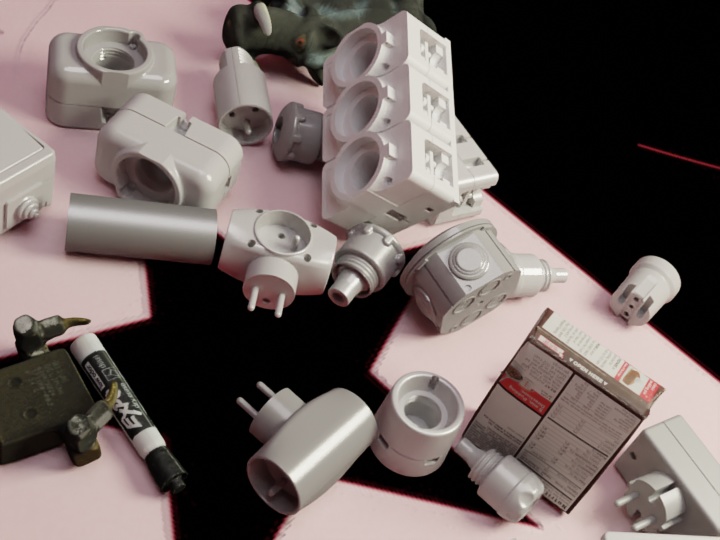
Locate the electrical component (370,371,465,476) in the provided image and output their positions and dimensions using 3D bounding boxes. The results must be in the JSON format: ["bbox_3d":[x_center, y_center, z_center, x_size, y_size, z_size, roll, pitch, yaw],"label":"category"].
[{"bbox_3d":[0.038,0.099,0.702,0.055,0.047,0.055,10,48,-11],"label":"electrical component"}]

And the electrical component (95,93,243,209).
[{"bbox_3d":[-0.143,-0.079,0.789,0.095,0.053,0.059,27,47,4],"label":"electrical component"}]

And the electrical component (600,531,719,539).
[{"bbox_3d":[0.188,0.212,0.656,0.100,0.048,0.099,6,48,-15],"label":"electrical component"}]

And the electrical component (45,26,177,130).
[{"bbox_3d":[-0.191,-0.147,0.827,0.095,0.059,0.053,2,50,-18],"label":"electrical component"}]

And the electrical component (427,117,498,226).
[{"bbox_3d":[0.059,-0.086,0.870,0.056,0.050,0.089,-14,56,-29],"label":"electrical component"}]

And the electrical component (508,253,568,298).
[{"bbox_3d":[0.132,0.004,0.828,0.061,0.035,0.035,0,50,-23],"label":"electrical component"}]

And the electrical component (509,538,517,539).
[{"bbox_3d":[0.063,0.203,0.618,0.089,0.050,0.055,-15,56,-30],"label":"electrical component"}]

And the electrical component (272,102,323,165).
[{"bbox_3d":[-0.036,-0.105,0.858,0.062,0.048,0.048,12,47,-20],"label":"electrical component"}]

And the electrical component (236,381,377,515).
[{"bbox_3d":[-0.042,0.101,0.675,0.079,0.043,0.077,39,48,16],"label":"electrical component"}]

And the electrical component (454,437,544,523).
[{"bbox_3d":[0.088,0.133,0.699,0.061,0.035,0.035,40,49,20],"label":"electrical component"}]

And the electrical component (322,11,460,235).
[{"bbox_3d":[0.019,-0.109,0.816,0.062,0.089,0.150,25,53,-40],"label":"electrical component"}]

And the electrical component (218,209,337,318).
[{"bbox_3d":[-0.061,0.000,0.756,0.077,0.044,0.079,15,48,-7],"label":"electrical component"}]

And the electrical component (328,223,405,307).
[{"bbox_3d":[0.000,0.000,0.779,0.048,0.048,0.062,32,54,9],"label":"electrical component"}]

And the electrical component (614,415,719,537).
[{"bbox_3d":[0.202,0.151,0.715,0.076,0.047,0.083,-15,57,-30],"label":"electrical component"}]

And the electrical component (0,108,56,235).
[{"bbox_3d":[-0.255,-0.071,0.737,0.096,0.061,0.062,37,48,14],"label":"electrical component"}]

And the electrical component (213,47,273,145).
[{"bbox_3d":[-0.097,-0.145,0.870,0.043,0.043,0.081,2,49,-18],"label":"electrical component"}]

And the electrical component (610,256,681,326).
[{"bbox_3d":[0.224,0.017,0.847,0.040,0.040,0.046,39,55,15],"label":"electrical component"}]

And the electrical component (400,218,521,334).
[{"bbox_3d":[0.073,0.004,0.777,0.080,0.080,0.051,-20,65,-32],"label":"electrical component"}]
